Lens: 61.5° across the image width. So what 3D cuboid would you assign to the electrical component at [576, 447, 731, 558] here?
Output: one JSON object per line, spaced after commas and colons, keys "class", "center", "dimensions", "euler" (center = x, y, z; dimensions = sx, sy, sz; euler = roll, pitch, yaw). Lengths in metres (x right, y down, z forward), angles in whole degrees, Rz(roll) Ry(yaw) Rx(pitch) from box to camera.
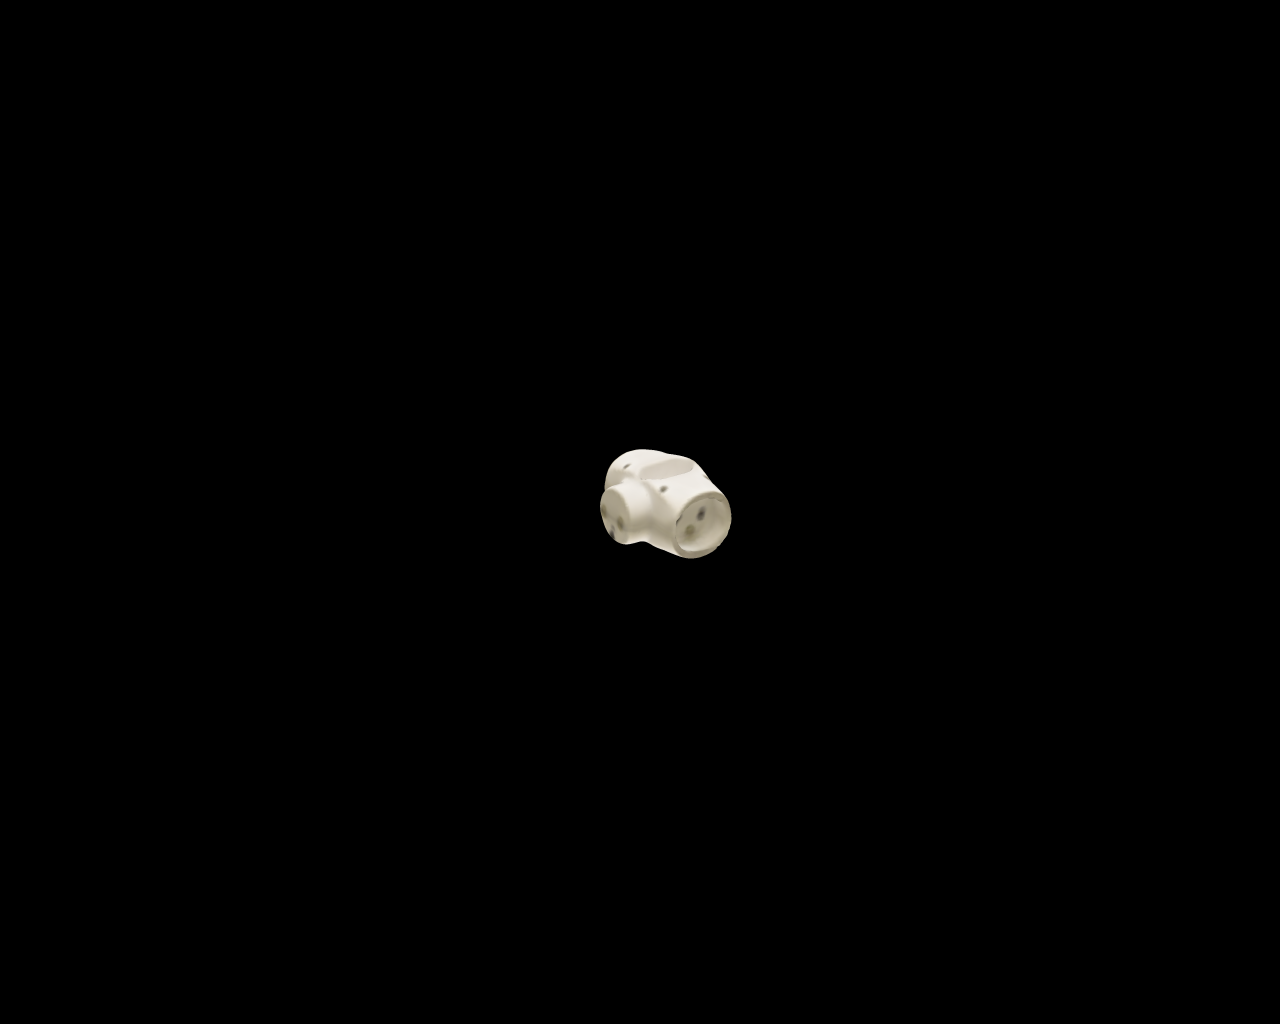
{"class": "electrical component", "center": [0.001, -0.003, 0.650], "dimensions": [0.079, 0.043, 0.077], "euler": [-16, 31, -28]}
